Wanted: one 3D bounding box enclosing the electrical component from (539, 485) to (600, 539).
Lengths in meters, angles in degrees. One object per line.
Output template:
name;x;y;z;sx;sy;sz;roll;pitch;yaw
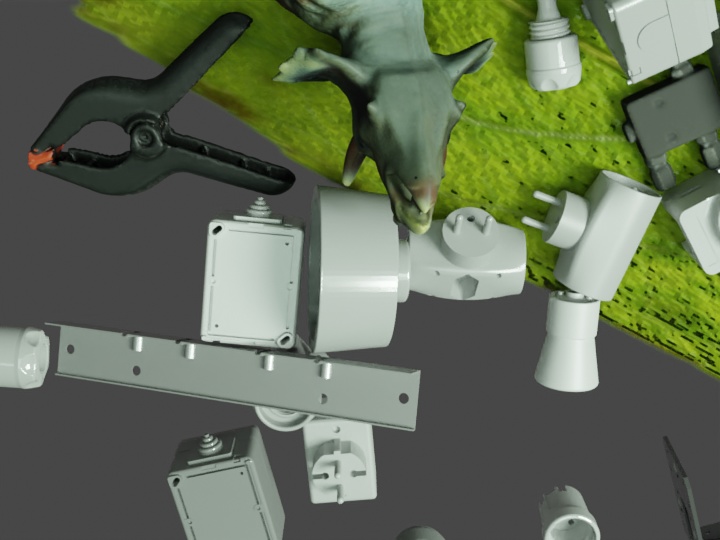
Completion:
electrical component;0.151;0.184;0.787;0.040;0.046;0.040;0;109;0

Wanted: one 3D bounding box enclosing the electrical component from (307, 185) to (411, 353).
electrical component;0.000;0.000;0.693;0.060;0.108;0.108;1;109;-7

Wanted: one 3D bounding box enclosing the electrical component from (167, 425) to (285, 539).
electrical component;-0.095;0.154;0.768;0.062;0.061;0.096;-12;109;5

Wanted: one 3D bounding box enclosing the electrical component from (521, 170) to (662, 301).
electrical component;0.147;-0.029;0.714;0.079;0.043;0.077;20;108;-7

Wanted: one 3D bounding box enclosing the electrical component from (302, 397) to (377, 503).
electrical component;-0.014;0.134;0.753;0.047;0.076;0.065;-5;109;1

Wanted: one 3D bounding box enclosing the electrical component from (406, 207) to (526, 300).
electrical component;0.070;-0.015;0.705;0.077;0.043;0.079;2;153;-1

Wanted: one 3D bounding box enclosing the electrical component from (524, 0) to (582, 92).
electrical component;0.120;-0.145;0.678;0.035;0.035;0.061;-8;107;3

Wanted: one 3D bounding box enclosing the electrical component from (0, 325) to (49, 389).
electrical component;-0.250;0.059;0.744;0.062;0.043;0.043;4;109;-1

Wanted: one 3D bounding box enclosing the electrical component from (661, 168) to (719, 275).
electrical component;0.253;-0.042;0.703;0.089;0.055;0.050;-28;107;9

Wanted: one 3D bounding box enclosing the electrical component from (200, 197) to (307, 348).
electrical component;-0.069;-0.002;0.717;0.062;0.061;0.096;5;101;-2

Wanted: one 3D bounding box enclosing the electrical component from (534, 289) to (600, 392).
electrical component;0.145;0.046;0.742;0.044;0.044;0.065;3;105;-1

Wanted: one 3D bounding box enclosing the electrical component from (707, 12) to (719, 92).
electrical component;0.259;-0.124;0.677;0.056;0.050;0.089;-21;108;8

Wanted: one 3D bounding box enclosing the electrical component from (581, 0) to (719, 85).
electrical component;0.166;-0.170;0.642;0.061;0.096;0.061;-24;137;8

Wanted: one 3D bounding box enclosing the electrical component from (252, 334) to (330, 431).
electrical component;-0.050;0.080;0.745;0.066;0.055;0.048;-38;105;12

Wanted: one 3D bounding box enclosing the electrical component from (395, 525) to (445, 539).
electrical component;0.045;0.221;0.795;0.045;0.055;0.045;0;109;0
